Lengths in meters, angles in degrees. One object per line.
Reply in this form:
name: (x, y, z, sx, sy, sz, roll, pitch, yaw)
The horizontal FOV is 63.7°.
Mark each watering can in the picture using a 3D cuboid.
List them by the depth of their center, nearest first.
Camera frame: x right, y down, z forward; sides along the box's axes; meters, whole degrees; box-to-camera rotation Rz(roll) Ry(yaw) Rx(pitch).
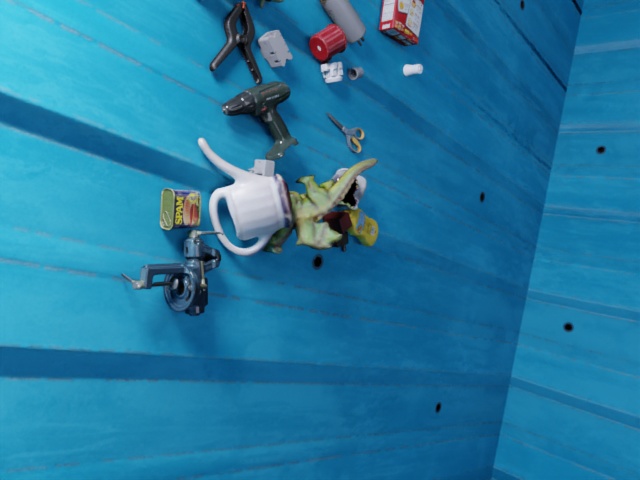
watering can: (-0.193, -0.123, 1.387, 0.225, 0.105, 0.342, -16, 110, -13)

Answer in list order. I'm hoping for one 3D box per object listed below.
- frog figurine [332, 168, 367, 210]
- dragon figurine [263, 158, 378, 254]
frog figurine: (0.092, -0.177, 1.718, 0.162, 0.122, 0.135, -72, 141, -65)
dragon figurine: (0.005, -0.075, 1.487, 0.120, 0.408, 0.248, 47, 23, -56)
